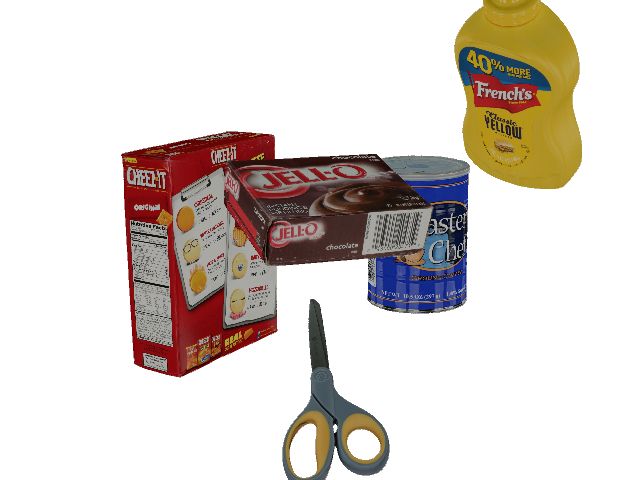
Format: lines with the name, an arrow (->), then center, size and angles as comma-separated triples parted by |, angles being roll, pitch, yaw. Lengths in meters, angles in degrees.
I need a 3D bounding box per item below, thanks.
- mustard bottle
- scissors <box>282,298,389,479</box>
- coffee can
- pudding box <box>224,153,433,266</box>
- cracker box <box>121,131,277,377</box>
mustard bottle -> 0.150, -0.127, 0.816 | 0.096, 0.058, 0.191 | 25, -31, 31
scissors -> 0.019, 0.127, 0.909 | 0.096, 0.016, 0.201 | 4, 45, 11
coffee can -> 0.098, -0.008, 1.077 | 0.103, 0.140, 0.103 | -1, 14, 0
pudding box -> 0.003, -0.022, 0.694 | 0.113, 0.039, 0.090 | -3, 28, -23
cracker box -> -0.116, 0.008, 1.062 | 0.072, 0.214, 0.163 | 8, 16, 33
